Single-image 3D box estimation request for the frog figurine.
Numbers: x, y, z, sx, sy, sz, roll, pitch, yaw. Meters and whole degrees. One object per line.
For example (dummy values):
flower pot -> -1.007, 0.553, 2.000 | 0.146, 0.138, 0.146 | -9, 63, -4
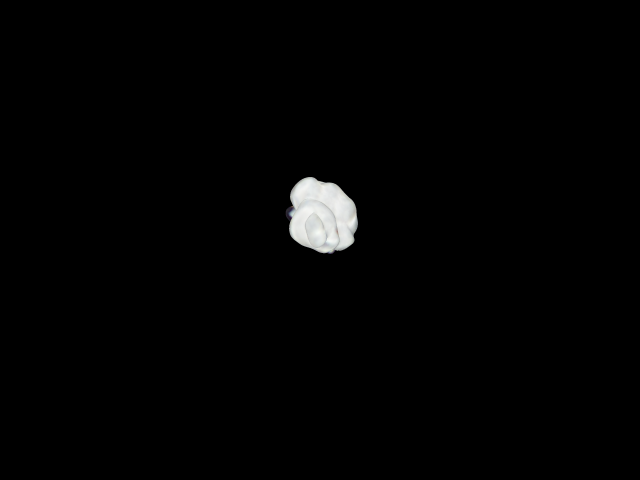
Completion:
frog figurine -> 0.003, -0.043, 0.850 | 0.123, 0.138, 0.158 | -28, -5, -3
